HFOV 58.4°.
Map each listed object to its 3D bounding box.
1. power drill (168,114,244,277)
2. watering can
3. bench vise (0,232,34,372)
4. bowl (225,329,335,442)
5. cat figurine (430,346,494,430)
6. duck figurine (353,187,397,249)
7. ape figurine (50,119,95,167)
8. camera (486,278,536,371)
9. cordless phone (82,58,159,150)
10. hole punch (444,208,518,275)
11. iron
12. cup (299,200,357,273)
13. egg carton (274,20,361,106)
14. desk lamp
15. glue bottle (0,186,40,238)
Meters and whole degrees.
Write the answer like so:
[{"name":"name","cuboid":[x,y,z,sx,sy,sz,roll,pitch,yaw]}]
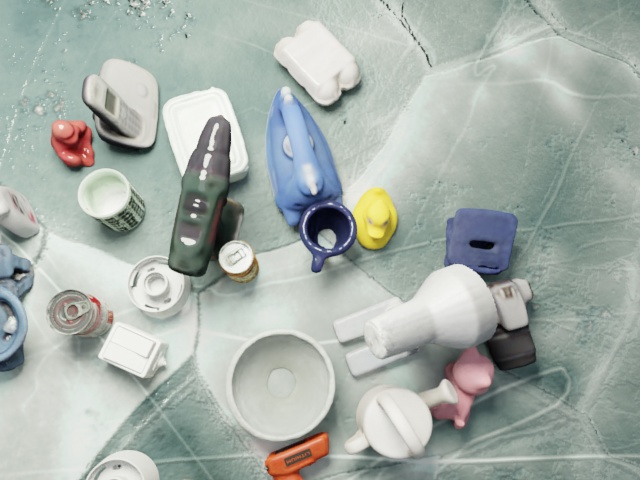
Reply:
[{"name":"power drill","cuboid":[-0.170,-0.051,0.880,0.075,0.208,0.230,11,77,1]},{"name":"watering can","cuboid":[0.116,0.258,0.830,0.101,0.194,0.173,38,79,6]},{"name":"bench vise","cuboid":[-0.505,0.087,0.831,0.121,0.220,0.207,-22,79,-6]},{"name":"bowl","cuboid":[-0.060,0.223,0.892,0.167,0.075,0.167,0,78,-2]},{"name":"cat figurine","cuboid":[0.227,0.227,0.880,0.067,0.118,0.128,20,78,3]},{"name":"duck figurine","cuboid":[0.094,-0.043,0.951,0.077,0.086,0.104,6,77,0]},{"name":"ape figurine","cuboid":[-0.418,-0.170,0.956,0.076,0.092,0.078,29,78,4]},{"name":"camera","cuboid":[0.280,0.139,0.910,0.143,0.101,0.137,-15,79,-5]},{"name":"cordless phone","cuboid":[-0.328,-0.239,0.927,0.094,0.185,0.147,-2,78,-2]},{"name":"hole punch","cuboid":[0.265,0.004,0.944,0.108,0.091,0.101,6,77,-1]},{"name":"iron","cuboid":[-0.038,-0.162,0.943,0.118,0.141,0.258,-15,79,-5]},{"name":"cup","cuboid":[0.009,0.003,0.933,0.091,0.095,0.118,15,78,2]},{"name":"egg carton","cuboid":[-0.003,-0.313,1.015,0.107,0.069,0.150,-42,82,-10]},{"name":"desk lamp","cuboid":[0.134,0.128,0.849,0.203,0.213,0.118,-21,79,-6]},{"name":"glue bottle","cuboid":[-0.497,-0.057,0.887,0.037,0.173,0.078,-30,80,-8]}]
